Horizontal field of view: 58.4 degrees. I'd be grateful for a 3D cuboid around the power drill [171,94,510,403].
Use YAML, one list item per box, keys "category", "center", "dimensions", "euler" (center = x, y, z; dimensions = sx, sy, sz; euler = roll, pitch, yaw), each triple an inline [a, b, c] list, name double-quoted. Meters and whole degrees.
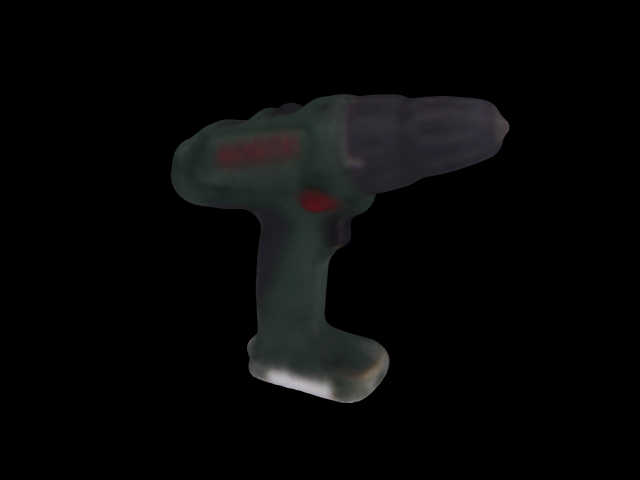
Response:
- category: "power drill"
  center: [0.004, 0.001, 0.400]
  dimensions: [0.229, 0.208, 0.076]
  euler: [9, 24, 23]
